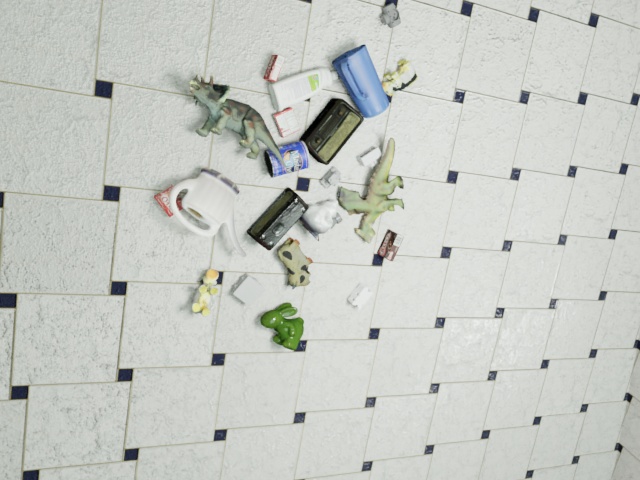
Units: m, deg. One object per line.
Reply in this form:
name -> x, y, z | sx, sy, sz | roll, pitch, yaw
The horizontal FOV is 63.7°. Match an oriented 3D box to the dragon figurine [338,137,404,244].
dragon figurine -> 0.190, -0.180, 1.982 | 0.243, 0.124, 0.403 | -13, 113, -9

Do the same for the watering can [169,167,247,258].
watering can -> -0.349, -0.103, 1.762 | 0.343, 0.104, 0.227 | 37, 69, -31

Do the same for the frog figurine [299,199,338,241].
frog figurine -> 0.006, -0.096, 1.915 | 0.160, 0.139, 0.120 | -44, 132, -4
